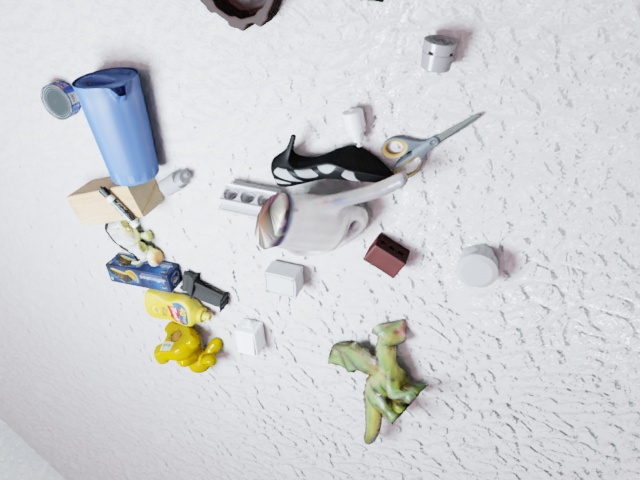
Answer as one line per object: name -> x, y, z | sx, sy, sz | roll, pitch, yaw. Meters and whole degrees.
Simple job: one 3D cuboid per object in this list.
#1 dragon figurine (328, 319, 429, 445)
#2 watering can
dragon figurine -> 0.124, 0.350, 1.301 | 0.245, 0.124, 0.402 | 42, 127, 15
watering can -> 0.003, -0.051, 1.021 | 0.224, 0.106, 0.341 | 5, 151, -27
